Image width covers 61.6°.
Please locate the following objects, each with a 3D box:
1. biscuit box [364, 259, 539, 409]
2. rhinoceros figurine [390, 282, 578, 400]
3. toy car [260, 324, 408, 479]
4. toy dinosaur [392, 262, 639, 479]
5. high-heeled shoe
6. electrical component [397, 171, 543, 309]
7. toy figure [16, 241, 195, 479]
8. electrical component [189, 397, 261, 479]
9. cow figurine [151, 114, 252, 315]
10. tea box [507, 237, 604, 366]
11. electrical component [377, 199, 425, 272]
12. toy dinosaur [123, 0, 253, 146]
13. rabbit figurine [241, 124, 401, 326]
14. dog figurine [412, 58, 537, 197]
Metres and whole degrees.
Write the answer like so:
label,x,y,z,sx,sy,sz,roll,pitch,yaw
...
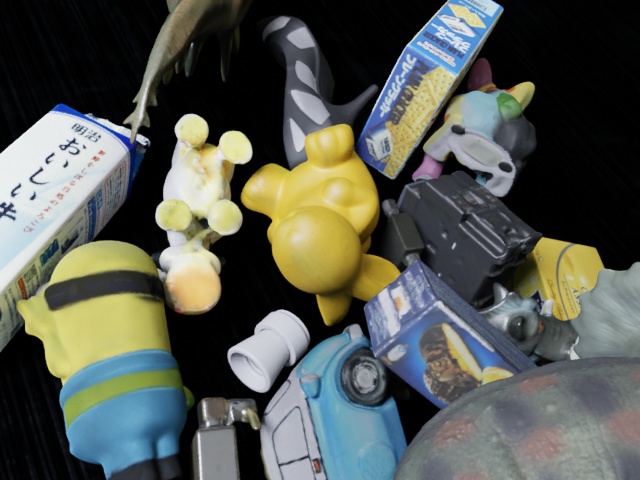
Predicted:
label,x,y,z,sx,sy,sz,roll,pitch,yaw
biscuit box,0.124,0.105,0.399,0.202,0.059,0.063,40,17,-19
rhinoceros figurine,0.137,0.086,0.468,0.190,0.112,0.073,7,25,-9
toy car,0.009,0.150,0.391,0.103,0.109,0.161,-11,69,-4
toy dinosaur,0.127,0.139,0.296,0.405,0.131,0.192,-21,52,-4
high-heeled shoe,-0.041,-0.178,0.650,0.145,0.086,0.249,-43,56,-8
electrical component,0.129,0.002,0.529,0.058,0.114,0.134,-16,48,-35
toy figure,-0.138,0.085,0.374,0.089,0.082,0.180,-26,63,-5
electrical component,-0.061,0.157,0.356,0.045,0.078,0.102,-1,53,-18
cow figurine,-0.111,-0.014,0.469,0.068,0.098,0.167,13,70,-20
tea box,0.257,0.085,0.559,0.098,0.068,0.170,8,51,-17
electrical component,0.076,0.009,0.520,0.021,0.063,0.094,-8,59,-17
toy dinosaur,-0.116,-0.275,0.578,0.105,0.198,0.471,14,40,-2
rabbit figurine,-0.001,-0.001,0.468,0.173,0.122,0.162,-80,146,-71
dog figurine,0.205,-0.151,0.652,0.108,0.191,0.219,27,64,5
